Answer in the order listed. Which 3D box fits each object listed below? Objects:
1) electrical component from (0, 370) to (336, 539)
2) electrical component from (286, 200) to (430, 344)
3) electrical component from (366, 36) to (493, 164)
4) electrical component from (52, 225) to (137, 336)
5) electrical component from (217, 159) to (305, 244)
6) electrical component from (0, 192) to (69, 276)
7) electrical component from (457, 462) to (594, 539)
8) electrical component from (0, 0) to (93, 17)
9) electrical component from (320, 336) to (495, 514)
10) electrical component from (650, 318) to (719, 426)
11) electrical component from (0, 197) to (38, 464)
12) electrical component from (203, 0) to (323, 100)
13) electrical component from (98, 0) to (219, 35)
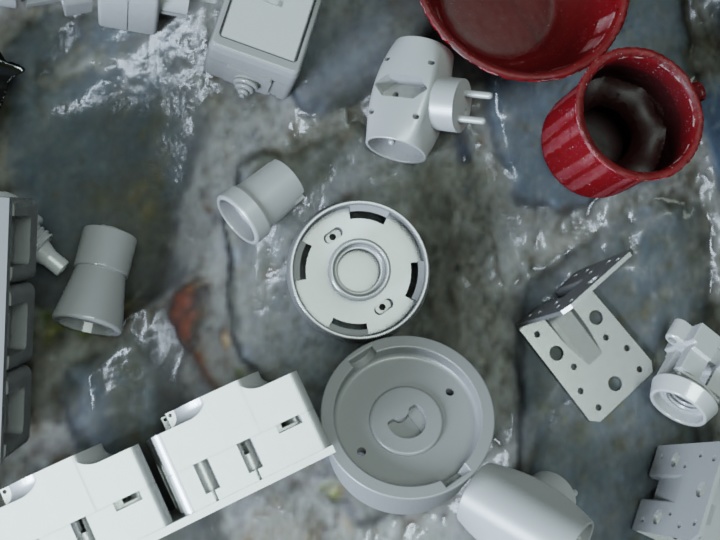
[{"bbox_3d":[-0.120,0.121,0.633,0.186,0.105,0.060,-24,86,-16],"label":"electrical component"},{"bbox_3d":[0.000,0.000,0.716,0.099,0.064,0.099,0,88,-2],"label":"electrical component"},{"bbox_3d":[0.051,-0.114,0.735,0.079,0.043,0.077,10,76,24],"label":"electrical component"},{"bbox_3d":[-0.164,0.005,0.677,0.044,0.044,0.065,13,73,-10],"label":"electrical component"},{"bbox_3d":[-0.065,-0.046,0.710,0.046,0.040,0.040,-41,91,-21],"label":"electrical component"},{"bbox_3d":[-0.210,-0.020,0.674,0.061,0.035,0.035,40,74,-6],"label":"electrical component"},{"bbox_3d":[0.116,0.157,0.706,0.077,0.044,0.079,27,30,28],"label":"electrical component"},{"bbox_3d":[-0.211,-0.201,0.694,0.057,0.058,0.078,-15,84,-18],"label":"electrical component"},{"bbox_3d":[0.028,0.103,0.689,0.108,0.060,0.108,1,61,-2],"label":"electrical component"},{"bbox_3d":[0.235,0.076,0.755,0.066,0.048,0.055,38,67,-4],"label":"electrical component"},{"bbox_3d":[-0.241,0.030,0.624,0.089,0.061,0.150,3,93,-1],"label":"electrical component"},{"bbox_3d":[-0.064,-0.162,0.718,0.062,0.061,0.096,18,77,-9],"label":"electrical component"},{"bbox_3d":[-0.130,-0.187,0.705,0.077,0.066,0.047,8,79,-12],"label":"electrical component"}]
